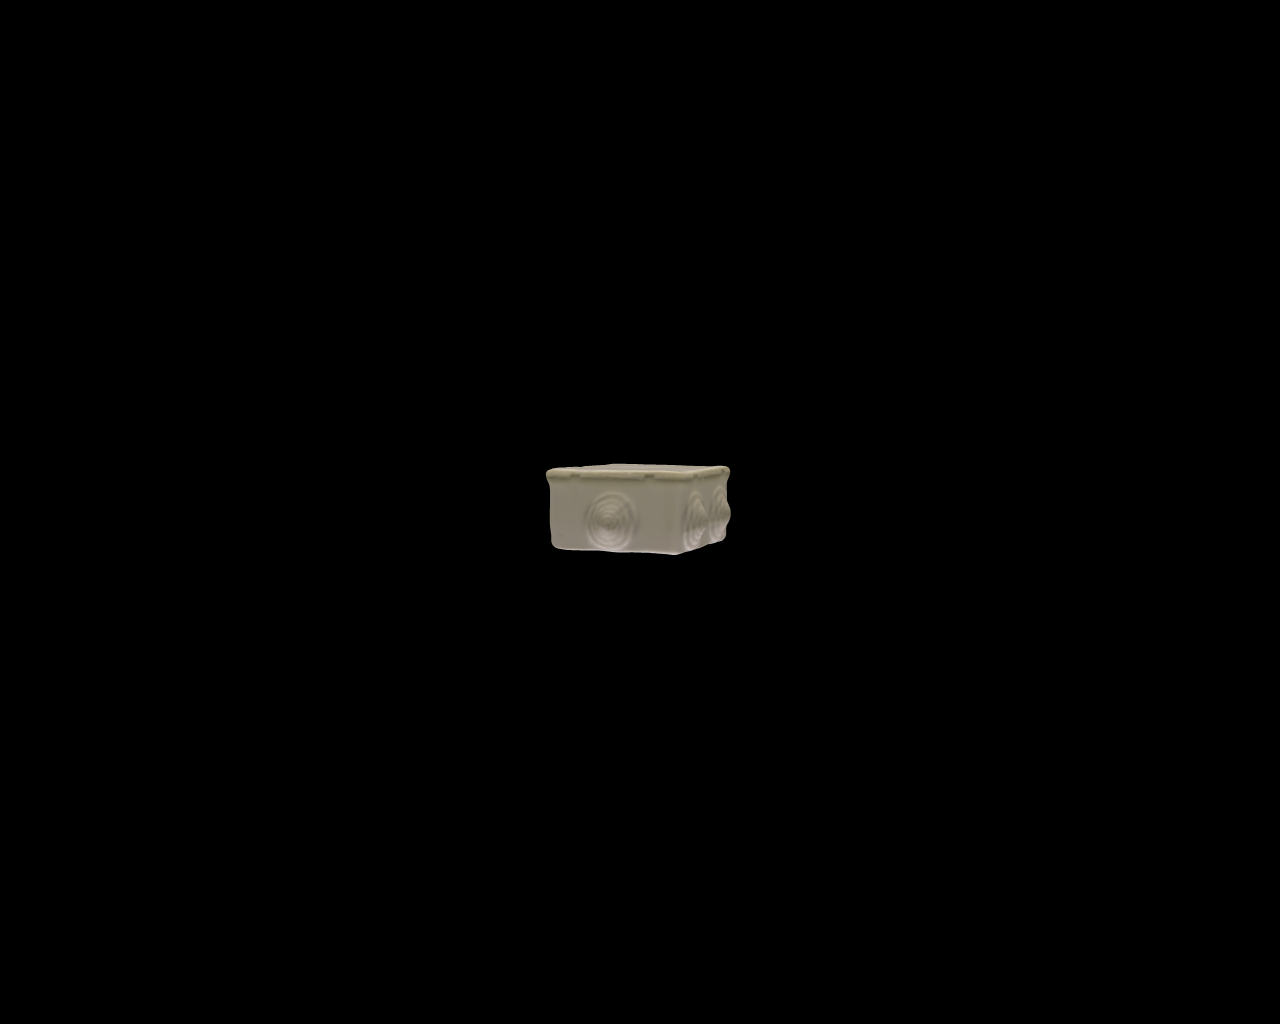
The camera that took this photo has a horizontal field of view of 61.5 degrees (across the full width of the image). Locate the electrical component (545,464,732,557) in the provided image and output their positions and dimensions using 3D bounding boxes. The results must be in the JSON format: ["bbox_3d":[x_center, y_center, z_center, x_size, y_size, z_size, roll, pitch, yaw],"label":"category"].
[{"bbox_3d":[0.001,-0.003,0.650,0.100,0.048,0.100,2,5,24],"label":"electrical component"}]
